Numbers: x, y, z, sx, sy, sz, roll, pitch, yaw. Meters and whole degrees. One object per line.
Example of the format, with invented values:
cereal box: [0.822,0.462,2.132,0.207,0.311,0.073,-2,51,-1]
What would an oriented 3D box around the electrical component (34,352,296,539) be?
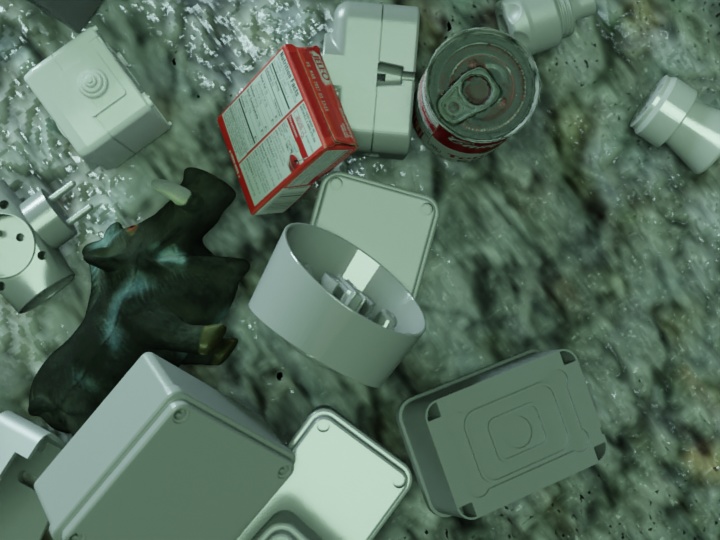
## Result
electrical component: [-0.113,0.121,0.633,0.108,0.056,0.109,-50,132,2]

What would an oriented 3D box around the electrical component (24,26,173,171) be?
electrical component: [-0.165,-0.103,0.669,0.061,0.096,0.061,-36,90,-2]

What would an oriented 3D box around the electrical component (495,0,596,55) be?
electrical component: [0.123,-0.167,0.708,0.062,0.043,0.043,-19,89,-4]

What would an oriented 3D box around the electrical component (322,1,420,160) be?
electrical component: [0.004,-0.122,0.697,0.059,0.054,0.095,5,89,-2]

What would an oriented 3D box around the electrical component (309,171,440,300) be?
electrical component: [0.000,0.000,0.693,0.078,0.057,0.113,16,88,-2]

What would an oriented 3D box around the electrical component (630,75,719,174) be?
electrical component: [0.213,-0.096,0.708,0.055,0.045,0.045,33,88,-1]

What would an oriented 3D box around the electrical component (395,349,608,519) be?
electrical component: [0.088,0.102,0.679,0.113,0.057,0.078,-19,89,-20]

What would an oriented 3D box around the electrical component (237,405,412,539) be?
electrical component: [-0.028,0.151,0.688,0.078,0.057,0.113,37,88,-1]

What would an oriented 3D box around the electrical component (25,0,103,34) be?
electrical component: [-0.214,-0.207,0.665,0.109,0.108,0.056,35,90,-1]

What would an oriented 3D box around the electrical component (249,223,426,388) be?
electrical component: [-0.012,0.021,0.615,0.099,0.099,0.064,32,94,-1]

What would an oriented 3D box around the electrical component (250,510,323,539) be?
electrical component: [-0.031,0.206,0.628,0.113,0.057,0.078,43,88,-1]

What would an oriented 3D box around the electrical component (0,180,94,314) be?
electrical component: [-0.210,-0.026,0.692,0.079,0.044,0.077,-37,90,-2]
